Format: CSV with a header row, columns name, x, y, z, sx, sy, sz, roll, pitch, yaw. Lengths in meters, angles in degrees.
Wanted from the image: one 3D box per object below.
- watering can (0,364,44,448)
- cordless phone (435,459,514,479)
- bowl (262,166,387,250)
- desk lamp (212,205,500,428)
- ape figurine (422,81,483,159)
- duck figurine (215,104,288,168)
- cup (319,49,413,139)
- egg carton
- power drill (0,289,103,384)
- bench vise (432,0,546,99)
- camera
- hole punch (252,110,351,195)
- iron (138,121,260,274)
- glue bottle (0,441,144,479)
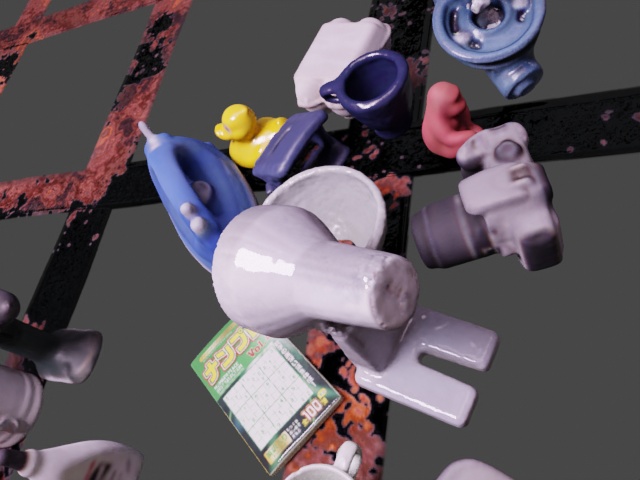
name,x,y,z,sx,sy,sz,roll,pitch,yaw
watering can,-0.464,0.189,0.717,0.172,0.195,0.101,3,64,30
cordless phone,0.089,0.226,0.403,0.093,0.186,0.148,20,73,35
bowl,0.006,0.002,0.653,0.167,0.075,0.167,-13,57,21
desk lamp,0.034,0.061,0.514,0.202,0.214,0.118,14,70,34
ape figurine,0.148,-0.141,0.651,0.076,0.092,0.078,-2,61,27
duck figurine,-0.095,-0.153,0.793,0.104,0.086,0.077,-13,57,21
cup,0.065,-0.168,0.710,0.117,0.095,0.092,-2,61,27
egg carton,0.032,-0.238,0.786,0.107,0.070,0.150,14,69,34
power drill,-0.380,0.112,0.708,0.228,0.209,0.075,-3,61,27
bench vise,0.159,-0.280,0.646,0.121,0.220,0.206,-44,51,-2
camera,0.158,-0.037,0.577,0.136,0.101,0.143,-19,55,17
hole punch,-0.035,-0.112,0.732,0.100,0.091,0.109,26,76,37
iron,-0.154,-0.048,0.725,0.118,0.142,0.257,-38,51,3
glue bottle,-0.258,0.239,0.590,0.037,0.174,0.078,-1,62,28
